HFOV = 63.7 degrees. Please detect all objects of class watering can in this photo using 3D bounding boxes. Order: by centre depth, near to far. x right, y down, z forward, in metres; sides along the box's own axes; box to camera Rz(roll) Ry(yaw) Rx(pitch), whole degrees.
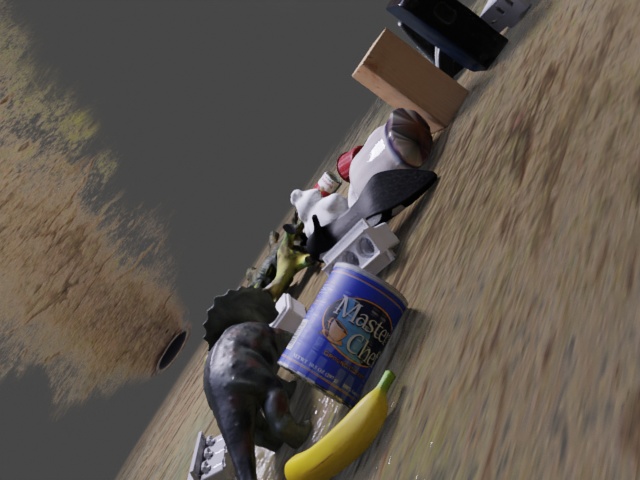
[{"bbox_3d":[0.121,-0.116,0.995,0.220,0.103,0.356,-46,25,44],"label":"watering can"}]

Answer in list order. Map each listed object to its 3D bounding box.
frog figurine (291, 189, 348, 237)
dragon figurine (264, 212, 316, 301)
[{"bbox_3d":[0.004,-0.058,1.161,0.135,0.159,0.125,-46,14,47],"label":"frog figurine"},{"bbox_3d":[-0.072,0.059,1.354,0.238,0.122,0.417,-58,-7,30],"label":"dragon figurine"}]
